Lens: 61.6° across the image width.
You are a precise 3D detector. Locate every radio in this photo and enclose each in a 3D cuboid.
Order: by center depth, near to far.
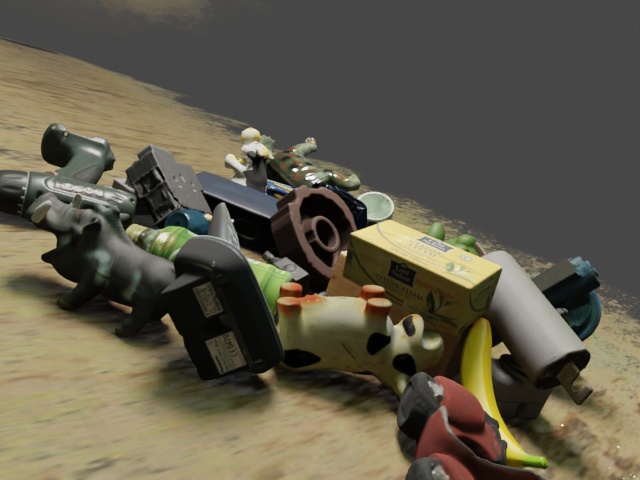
[{"bbox_3d":[-0.134,-0.044,0.951,0.230,0.073,0.131,21,18,6],"label":"radio"}]

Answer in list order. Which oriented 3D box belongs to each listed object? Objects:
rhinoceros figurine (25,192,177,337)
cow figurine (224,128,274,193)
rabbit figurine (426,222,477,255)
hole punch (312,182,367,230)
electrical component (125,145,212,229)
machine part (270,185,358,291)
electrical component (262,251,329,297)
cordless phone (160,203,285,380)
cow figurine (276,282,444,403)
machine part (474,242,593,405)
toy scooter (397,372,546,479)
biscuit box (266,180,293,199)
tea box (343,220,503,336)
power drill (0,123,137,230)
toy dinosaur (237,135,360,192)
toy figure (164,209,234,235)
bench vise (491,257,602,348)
[{"bbox_3d":[-0.233,0.020,0.576,0.190,0.112,0.073,31,20,8],"label":"rhinoceros figurine"},{"bbox_3d":[-0.135,-0.127,1.039,0.098,0.167,0.068,25,12,19],"label":"cow figurine"},{"bbox_3d":[0.204,0.059,0.926,0.170,0.159,0.121,-14,45,-36],"label":"rabbit figurine"},{"bbox_3d":[0.037,-0.040,1.071,0.092,0.115,0.142,13,17,-48],"label":"hole punch"},{"bbox_3d":[-0.234,-0.080,0.834,0.134,0.058,0.115,61,12,11],"label":"electrical component"},{"bbox_3d":[-0.002,-0.003,0.858,0.179,0.056,0.179,31,43,-35],"label":"machine part"},{"bbox_3d":[-0.036,0.062,0.749,0.045,0.078,0.102,-26,38,-35],"label":"electrical component"},{"bbox_3d":[-0.098,0.046,0.583,0.089,0.146,0.184,-17,25,1],"label":"cordless phone"},{"bbox_3d":[0.045,0.118,0.607,0.195,0.127,0.085,3,17,-6],"label":"cow figurine"},{"bbox_3d":[0.253,0.097,0.676,0.079,0.079,0.243,9,38,-33],"label":"machine part"},{"bbox_3d":[0.143,0.202,0.502,0.135,0.075,0.184,20,20,-1],"label":"toy scooter"},{"bbox_3d":[-0.027,-0.066,1.151,0.203,0.062,0.059,15,19,-16],"label":"biscuit box"},{"bbox_3d":[0.125,0.040,0.671,0.170,0.068,0.098,24,28,32],"label":"tea box"},{"bbox_3d":[-0.385,-0.096,0.781,0.232,0.086,0.207,15,22,-24],"label":"power drill"},{"bbox_3d":[-0.044,-0.142,1.271,0.192,0.131,0.405,-16,38,-34],"label":"toy dinosaur"},{"bbox_3d":[-0.175,-0.010,0.803,0.064,0.057,0.154,-4,-7,17],"label":"toy figure"},{"bbox_3d":[0.331,0.135,0.813,0.240,0.223,0.129,45,6,-34],"label":"bench vise"}]
